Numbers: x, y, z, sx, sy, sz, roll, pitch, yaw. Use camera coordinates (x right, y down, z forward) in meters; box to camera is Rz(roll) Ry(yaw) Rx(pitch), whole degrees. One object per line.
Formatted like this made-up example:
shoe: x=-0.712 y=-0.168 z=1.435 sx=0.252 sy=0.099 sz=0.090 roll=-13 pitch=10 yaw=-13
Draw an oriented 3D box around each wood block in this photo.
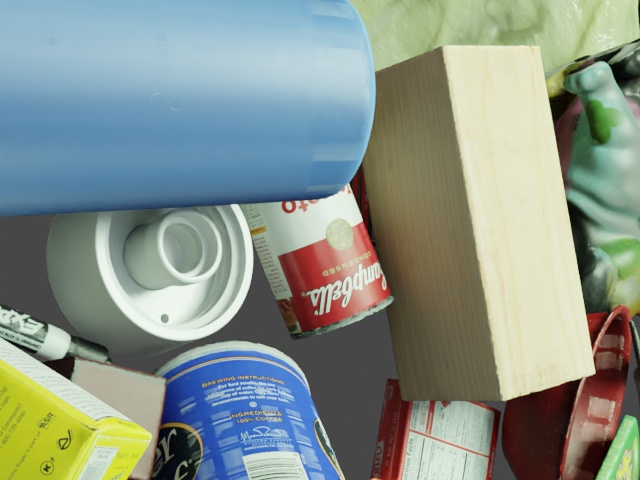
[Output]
wood block: x=0.094 y=-0.009 z=0.667 sx=0.090 sy=0.091 sz=0.206 roll=-8 pitch=88 yaw=-38

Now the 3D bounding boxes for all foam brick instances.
foam brick: x=-0.120 y=0.090 z=0.526 sx=0.052 sy=0.078 sz=0.051 roll=19 pitch=69 yaw=-33

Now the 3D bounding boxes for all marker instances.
marker: x=-0.159 y=0.043 z=0.542 sx=0.121 sy=0.020 sz=0.020 roll=29 pitch=63 yaw=-31

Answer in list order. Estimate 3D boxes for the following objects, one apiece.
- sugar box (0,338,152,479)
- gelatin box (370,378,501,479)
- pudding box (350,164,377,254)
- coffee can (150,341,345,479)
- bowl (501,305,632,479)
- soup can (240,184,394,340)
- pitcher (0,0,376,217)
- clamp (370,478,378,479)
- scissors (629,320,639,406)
sugar box: x=-0.160 y=0.051 z=0.439 sx=0.176 sy=0.093 sz=0.048 roll=28 pitch=80 yaw=8
gelatin box: x=0.077 y=0.138 z=0.709 sx=0.089 sy=0.030 sz=0.073 roll=24 pitch=67 yaw=-33
pudding box: x=0.065 y=-0.028 z=0.731 sx=0.113 sy=0.039 sz=0.090 roll=12 pitch=75 yaw=-35
coffee can: x=-0.035 y=0.133 z=0.526 sx=0.102 sy=0.103 sz=0.140 roll=26 pitch=22 yaw=-33
bowl: x=0.169 y=0.117 z=0.747 sx=0.161 sy=0.055 sz=0.162 roll=-36 pitch=133 yaw=-51
soup can: x=-0.004 y=0.001 z=0.648 sx=0.068 sy=0.069 sz=0.102 roll=-24 pitch=95 yaw=-40
pitcher: x=-0.101 y=-0.084 z=0.504 sx=0.242 sy=0.149 sz=0.145 roll=-1 pitch=48 yaw=-25
clamp: x=0.031 y=0.249 z=0.624 sx=0.164 sy=0.036 sz=0.210 roll=-6 pitch=72 yaw=-18
scissors: x=0.252 y=0.096 z=0.821 sx=0.096 sy=0.016 sz=0.201 roll=-71 pitch=150 yaw=-42
